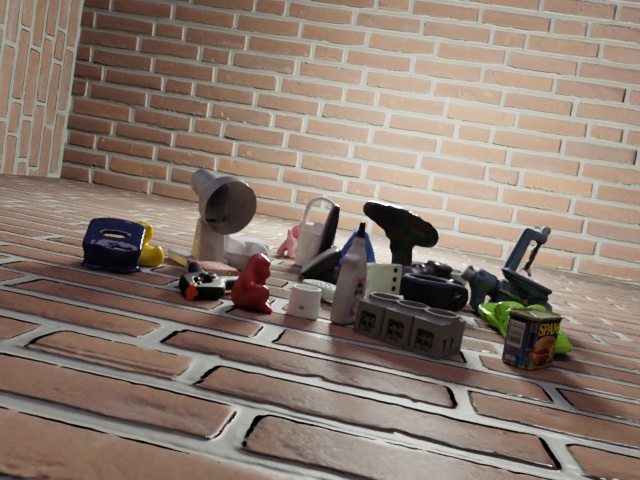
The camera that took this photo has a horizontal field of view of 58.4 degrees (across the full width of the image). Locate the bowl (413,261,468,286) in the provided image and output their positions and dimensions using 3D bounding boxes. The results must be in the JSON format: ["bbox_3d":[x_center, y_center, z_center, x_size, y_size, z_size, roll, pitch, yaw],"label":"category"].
[{"bbox_3d":[0.287,0.103,1.428,0.167,0.075,0.167,10,5,-1],"label":"bowl"}]

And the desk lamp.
[{"bbox_3d":[-0.238,-0.043,1.236,0.118,0.213,0.202,6,7,-40],"label":"desk lamp"}]

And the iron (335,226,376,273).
[{"bbox_3d":[0.101,0.022,1.585,0.118,0.141,0.258,10,5,-1],"label":"iron"}]

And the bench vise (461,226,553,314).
[{"bbox_3d":[0.428,0.069,1.264,0.208,0.220,0.121,8,5,-20],"label":"bench vise"}]

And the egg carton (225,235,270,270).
[{"bbox_3d":[-0.177,0.031,1.349,0.107,0.069,0.150,8,5,-18],"label":"egg carton"}]

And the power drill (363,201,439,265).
[{"bbox_3d":[0.175,0.024,1.325,0.230,0.208,0.075,6,6,-38],"label":"power drill"}]

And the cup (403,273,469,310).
[{"bbox_3d":[0.196,0.115,1.006,0.118,0.095,0.091,10,5,-4],"label":"cup"}]

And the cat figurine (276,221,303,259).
[{"bbox_3d":[-0.068,-0.007,1.707,0.067,0.118,0.128,12,6,25],"label":"cat figurine"}]

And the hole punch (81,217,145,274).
[{"bbox_3d":[-0.382,0.009,1.068,0.109,0.091,0.101,8,5,-17],"label":"hole punch"}]

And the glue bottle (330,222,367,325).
[{"bbox_3d":[0.056,0.054,0.965,0.037,0.173,0.078,12,6,22],"label":"glue bottle"}]

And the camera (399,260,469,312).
[{"bbox_3d":[0.248,0.099,1.246,0.143,0.101,0.136,8,6,-23],"label":"camera"}]

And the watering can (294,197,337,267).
[{"bbox_3d":[-0.002,-0.020,1.544,0.101,0.194,0.172,8,6,-22],"label":"watering can"}]

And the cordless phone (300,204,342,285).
[{"bbox_3d":[0.012,0.005,1.353,0.094,0.185,0.147,10,5,-3],"label":"cordless phone"}]

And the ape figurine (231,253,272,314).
[{"bbox_3d":[-0.105,0.068,0.949,0.076,0.092,0.078,11,5,8],"label":"ape figurine"}]

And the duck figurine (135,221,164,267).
[{"bbox_3d":[-0.364,0.005,1.175,0.104,0.086,0.078,13,6,26],"label":"duck figurine"}]
